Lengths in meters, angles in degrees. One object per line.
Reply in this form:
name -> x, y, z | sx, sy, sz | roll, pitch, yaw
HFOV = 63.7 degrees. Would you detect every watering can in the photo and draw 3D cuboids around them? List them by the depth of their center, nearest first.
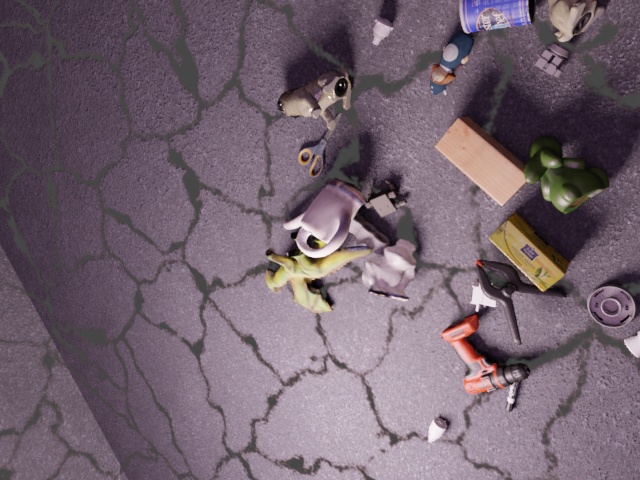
watering can -> 0.004, -0.071, 1.411 | 0.103, 0.225, 0.351 | 38, -1, -27

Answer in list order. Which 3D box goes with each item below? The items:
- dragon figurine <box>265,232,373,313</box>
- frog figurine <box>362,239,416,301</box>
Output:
dragon figurine -> -0.015, 0.108, 1.512 | 0.410, 0.238, 0.124 | 5, 33, 33
frog figurine -> 0.188, 0.073, 1.369 | 0.137, 0.160, 0.122 | 13, -7, 2
